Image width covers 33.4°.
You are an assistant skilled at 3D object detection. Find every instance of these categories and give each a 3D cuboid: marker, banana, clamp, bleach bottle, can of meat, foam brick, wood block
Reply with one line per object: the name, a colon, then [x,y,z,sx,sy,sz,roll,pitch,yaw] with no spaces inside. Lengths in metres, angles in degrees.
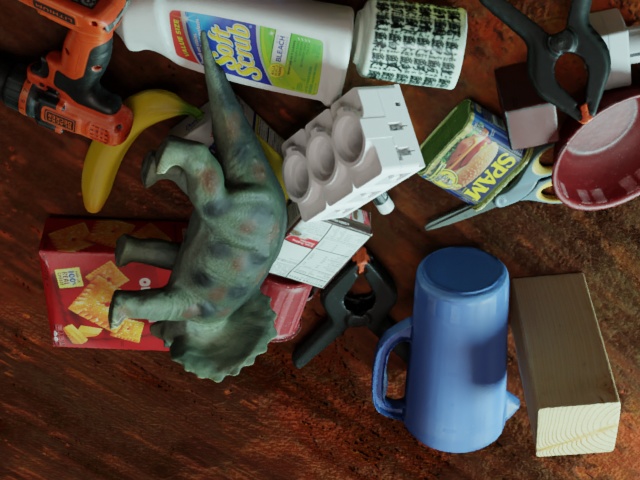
marker: [0.048,-0.075,1.192,0.020,0.020,0.121,-23,128,19]
banana: [-0.207,-0.105,1.140,0.198,0.069,0.037,-37,167,33]
clamp: [0.057,0.093,1.330,0.164,0.036,0.210,3,134,-7]
bleach bottle: [-0.097,-0.200,1.054,0.250,0.068,0.103,8,132,-4]
can of meat: [0.164,-0.093,1.152,0.083,0.057,0.102,28,126,-20]
foam brick: [0.212,-0.139,1.096,0.053,0.078,0.051,-11,133,10]
wood block: [0.285,0.144,1.262,0.091,0.206,0.090,-5,132,3]
clamp: [0.239,-0.199,1.025,0.120,0.039,0.171,-28,92,22]

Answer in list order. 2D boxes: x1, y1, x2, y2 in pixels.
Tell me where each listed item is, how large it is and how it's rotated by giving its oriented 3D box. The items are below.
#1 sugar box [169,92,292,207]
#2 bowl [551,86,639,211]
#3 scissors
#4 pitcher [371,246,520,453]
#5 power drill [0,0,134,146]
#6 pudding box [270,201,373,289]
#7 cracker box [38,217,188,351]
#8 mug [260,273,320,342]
sugar box: [-0.075,-0.078,1.171,0.093,0.048,0.176,-32,127,26]
bowl: [0.307,-0.107,1.123,0.162,0.055,0.162,-13,139,-12]
scissors: [0.211,-0.064,1.204,0.202,0.016,0.096,-10,129,8]
pitcher: [0.157,0.132,1.302,0.149,0.145,0.243,-31,134,-34]
power drill: [-0.263,-0.186,1.036,0.184,0.057,0.188,21,144,-1]
pudding box: [-0.008,0.001,1.191,0.089,0.039,0.114,17,137,-26]
cracker box: [-0.218,0.057,1.274,0.213,0.072,0.164,3,132,-4]
mug: [-0.045,0.059,1.274,0.117,0.093,0.082,-8,134,-35]
